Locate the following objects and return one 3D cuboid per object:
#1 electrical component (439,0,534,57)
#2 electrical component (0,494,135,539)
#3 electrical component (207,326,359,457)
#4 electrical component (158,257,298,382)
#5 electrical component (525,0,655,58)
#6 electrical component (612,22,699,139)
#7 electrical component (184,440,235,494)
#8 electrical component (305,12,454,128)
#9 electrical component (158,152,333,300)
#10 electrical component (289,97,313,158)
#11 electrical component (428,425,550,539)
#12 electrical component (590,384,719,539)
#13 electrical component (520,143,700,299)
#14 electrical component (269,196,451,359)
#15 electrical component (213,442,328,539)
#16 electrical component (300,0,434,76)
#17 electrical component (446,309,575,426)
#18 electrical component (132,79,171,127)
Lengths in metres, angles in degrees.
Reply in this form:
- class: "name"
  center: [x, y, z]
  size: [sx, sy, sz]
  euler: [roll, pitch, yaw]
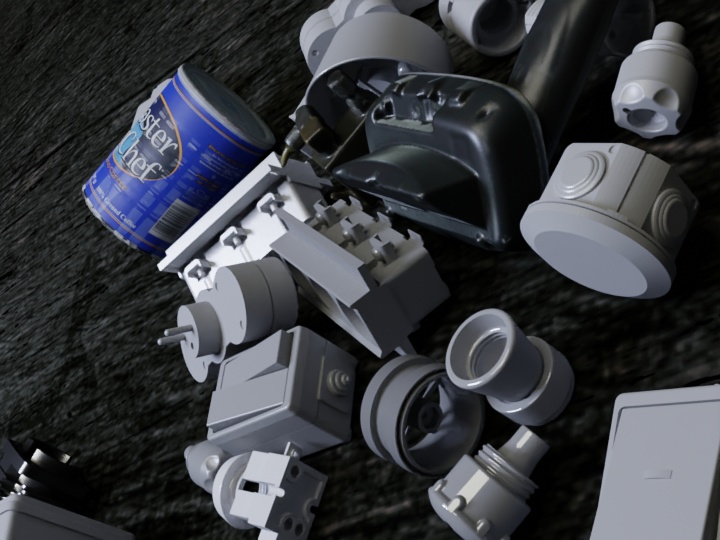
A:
- class: "electrical component"
  center: [0.089, -0.179, 0.742]
  size: [0.055, 0.055, 0.047]
  euler: [-47, 38, 13]
- class: "electrical component"
  center: [-0.232, 0.214, 0.761]
  size: [0.109, 0.109, 0.056]
  euler: [-30, 44, 33]
- class: "electrical component"
  center: [-0.047, 0.079, 0.686]
  size: [0.096, 0.061, 0.061]
  euler: [-26, 44, 37]
- class: "electrical component"
  center: [-0.101, 0.039, 0.735]
  size: [0.138, 0.074, 0.052]
  euler: [-43, 63, 57]
- class: "electrical component"
  center: [0.139, -0.157, 0.669]
  size: [0.043, 0.043, 0.081]
  euler: [-59, 33, -5]
- class: "electrical component"
  center: [0.166, -0.108, 0.595]
  size: [0.043, 0.043, 0.062]
  euler: [-7, 55, 48]
- class: "electrical component"
  center: [-0.102, 0.132, 0.734]
  size: [0.061, 0.035, 0.035]
  euler: [9, 69, 56]
- class: "electrical component"
  center: [0.016, -0.128, 0.750]
  size: [0.099, 0.099, 0.064]
  euler: [-23, 39, 39]
- class: "electrical component"
  center: [-0.080, -0.023, 0.804]
  size: [0.121, 0.079, 0.063]
  euler: [-39, 66, 23]
- class: "electrical component"
  center: [-0.014, -0.121, 0.832]
  size: [0.064, 0.042, 0.081]
  euler: [29, 86, 53]
- class: "electrical component"
  center: [0.068, 0.106, 0.536]
  size: [0.062, 0.048, 0.048]
  euler: [-49, 33, -3]
- class: "electrical component"
  center: [0.139, 0.088, 0.447]
  size: [0.062, 0.061, 0.096]
  euler: [-13, 52, 46]
- class: "electrical component"
  center: [0.126, -0.024, 0.542]
  size: [0.080, 0.080, 0.051]
  euler: [7, 63, 53]
- class: "electrical component"
  center: [0.000, 0.000, 0.690]
  size: [0.063, 0.078, 0.121]
  euler: [-37, 32, -12]
- class: "electrical component"
  center: [-0.058, 0.138, 0.665]
  size: [0.055, 0.048, 0.066]
  euler: [0, 63, 43]
- class: "electrical component"
  center: [0.012, -0.201, 0.856]
  size: [0.138, 0.052, 0.073]
  euler: [-43, 36, 18]
- class: "electrical component"
  center: [0.079, 0.052, 0.558]
  size: [0.045, 0.055, 0.045]
  euler: [-32, 41, 32]
- class: "electrical component"
  center: [-0.177, -0.145, 1.045]
  size: [0.095, 0.054, 0.059]
  euler: [-22, 46, 40]
